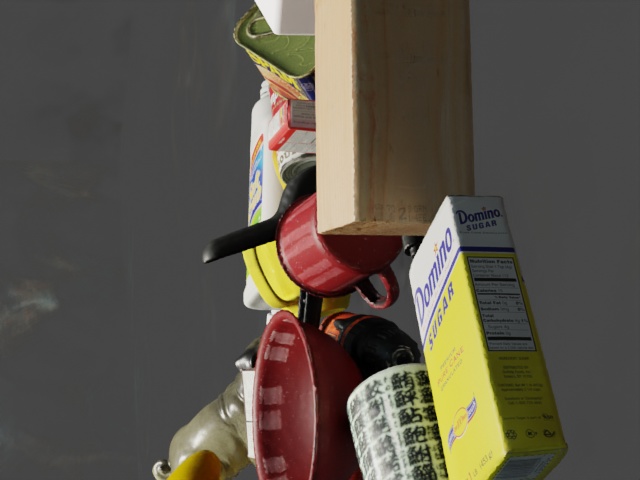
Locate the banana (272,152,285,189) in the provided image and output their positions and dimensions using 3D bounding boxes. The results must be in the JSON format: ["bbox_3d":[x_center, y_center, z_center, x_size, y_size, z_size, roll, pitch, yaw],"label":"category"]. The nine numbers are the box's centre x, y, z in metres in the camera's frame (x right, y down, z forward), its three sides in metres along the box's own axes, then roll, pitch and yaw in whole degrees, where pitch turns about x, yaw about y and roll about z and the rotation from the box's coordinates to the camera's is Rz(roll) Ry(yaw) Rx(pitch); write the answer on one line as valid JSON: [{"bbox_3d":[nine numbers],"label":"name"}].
[{"bbox_3d":[-0.020,-0.009,1.074,0.037,0.070,0.198,35,-128,-60],"label":"banana"}]

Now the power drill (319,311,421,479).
[{"bbox_3d":[0.038,0.154,0.866,0.184,0.057,0.187,-174,87,-78],"label":"power drill"}]

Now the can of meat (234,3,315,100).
[{"bbox_3d":[-0.017,-0.159,0.955,0.102,0.057,0.084,37,172,33],"label":"can of meat"}]

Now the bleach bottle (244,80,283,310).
[{"bbox_3d":[-0.048,-0.056,1.175,0.103,0.068,0.251,128,142,-64],"label":"bleach bottle"}]

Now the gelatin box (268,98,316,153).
[{"bbox_3d":[0.006,-0.097,0.919,0.073,0.089,0.030,149,122,-72],"label":"gelatin box"}]

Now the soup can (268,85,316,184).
[{"bbox_3d":[-0.011,-0.108,1.023,0.069,0.068,0.102,118,148,-60],"label":"soup can"}]

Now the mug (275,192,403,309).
[{"bbox_3d":[0.026,0.005,0.873,0.117,0.093,0.082,58,157,1],"label":"mug"}]

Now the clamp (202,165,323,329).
[{"bbox_3d":[-0.006,0.001,0.933,0.120,0.171,0.039,50,164,-11],"label":"clamp"}]

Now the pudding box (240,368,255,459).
[{"bbox_3d":[-0.019,0.160,0.995,0.114,0.039,0.090,-6,87,36],"label":"pudding box"}]

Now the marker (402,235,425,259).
[{"bbox_3d":[0.065,-0.037,0.834,0.020,0.020,0.121,110,155,-52],"label":"marker"}]

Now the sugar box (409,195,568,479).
[{"bbox_3d":[0.098,0.068,0.661,0.093,0.048,0.176,110,154,-52],"label":"sugar box"}]

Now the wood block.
[{"bbox_3d":[0.051,-0.109,0.754,0.091,0.090,0.206,160,110,-74],"label":"wood block"}]

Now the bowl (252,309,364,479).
[{"bbox_3d":[-0.005,0.134,0.813,0.162,0.055,0.162,-178,90,-70],"label":"bowl"}]
